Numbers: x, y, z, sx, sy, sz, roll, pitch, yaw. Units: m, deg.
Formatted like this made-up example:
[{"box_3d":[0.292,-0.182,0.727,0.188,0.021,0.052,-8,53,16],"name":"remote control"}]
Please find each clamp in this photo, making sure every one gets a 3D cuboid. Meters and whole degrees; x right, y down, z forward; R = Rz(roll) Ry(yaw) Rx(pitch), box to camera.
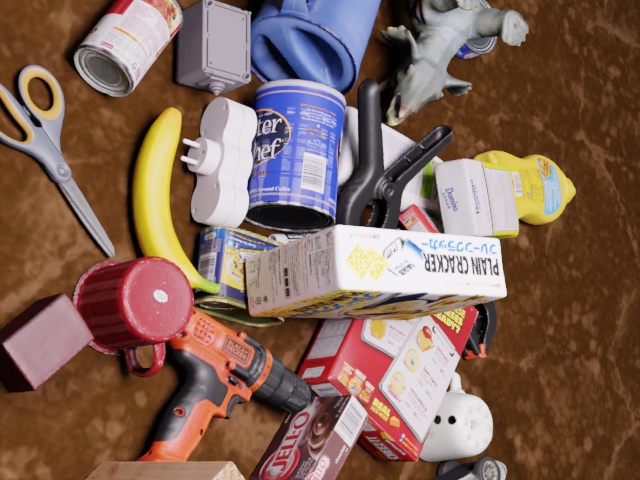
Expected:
[{"box_3d":[0.201,0.065,1.371,0.120,0.039,0.171,-5,87,-36],"name":"clamp"},{"box_3d":[0.073,-0.062,1.202,0.164,0.036,0.210,12,97,-45],"name":"clamp"}]

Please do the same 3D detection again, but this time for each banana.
[{"box_3d":[-0.154,-0.033,1.067,0.069,0.037,0.198,-11,82,-15],"name":"banana"}]

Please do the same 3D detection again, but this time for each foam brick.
[{"box_3d":[-0.253,0.092,0.954,0.078,0.053,0.051,-44,110,-37],"name":"foam brick"}]

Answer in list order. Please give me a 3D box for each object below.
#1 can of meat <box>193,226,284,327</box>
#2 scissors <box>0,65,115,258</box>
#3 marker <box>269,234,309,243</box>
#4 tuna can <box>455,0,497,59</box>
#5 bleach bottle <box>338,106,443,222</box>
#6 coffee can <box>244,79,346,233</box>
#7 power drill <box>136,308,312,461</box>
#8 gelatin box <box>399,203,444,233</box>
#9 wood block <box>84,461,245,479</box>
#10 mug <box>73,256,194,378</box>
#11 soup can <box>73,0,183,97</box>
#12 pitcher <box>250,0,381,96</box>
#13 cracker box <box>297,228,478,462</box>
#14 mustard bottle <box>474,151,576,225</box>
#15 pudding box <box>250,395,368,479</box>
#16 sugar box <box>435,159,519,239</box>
[{"box_3d":[-0.083,0.038,1.113,0.101,0.058,0.084,20,67,-37],"name":"can of meat"},{"box_3d":[-0.244,-0.084,1.022,0.201,0.016,0.096,47,54,-25],"name":"scissors"},{"box_3d":[-0.008,0.002,1.211,0.120,0.020,0.020,-2,83,-42],"name":"marker"},{"box_3d":[0.200,-0.290,1.445,0.085,0.034,0.086,10,75,-40],"name":"tuna can"},{"box_3d":[0.099,-0.070,1.294,0.250,0.068,0.102,24,70,-39],"name":"bleach bottle"},{"box_3d":[-0.028,-0.089,1.156,0.102,0.103,0.140,18,70,-38],"name":"coffee can"},{"box_3d":[-0.100,0.184,1.069,0.184,0.057,0.187,35,57,-27],"name":"power drill"},{"box_3d":[0.140,0.003,1.280,0.089,0.030,0.073,30,21,-52],"name":"gelatin box"},{"box_3d":[-0.139,0.253,0.917,0.090,0.207,0.091,-47,112,-37],"name":"wood block"},{"box_3d":[-0.172,0.072,1.009,0.093,0.082,0.117,-4,84,-42],"name":"mug"},{"box_3d":[-0.190,-0.199,1.059,0.068,0.069,0.102,45,56,-25],"name":"soup can"},{"box_3d":[0.011,-0.292,1.210,0.145,0.149,0.242,35,56,-24],"name":"pitcher"},{"box_3d":[0.079,0.122,1.230,0.164,0.072,0.213,45,54,-26],"name":"cracker box"},{"box_3d":[0.287,-0.069,1.461,0.191,0.058,0.096,0,78,-41],"name":"mustard bottle"},{"box_3d":[-0.011,0.217,1.118,0.039,0.090,0.113,52,52,-23],"name":"pudding box"},{"box_3d":[0.193,-0.047,1.298,0.176,0.048,0.093,-1,81,-61],"name":"sugar box"}]
